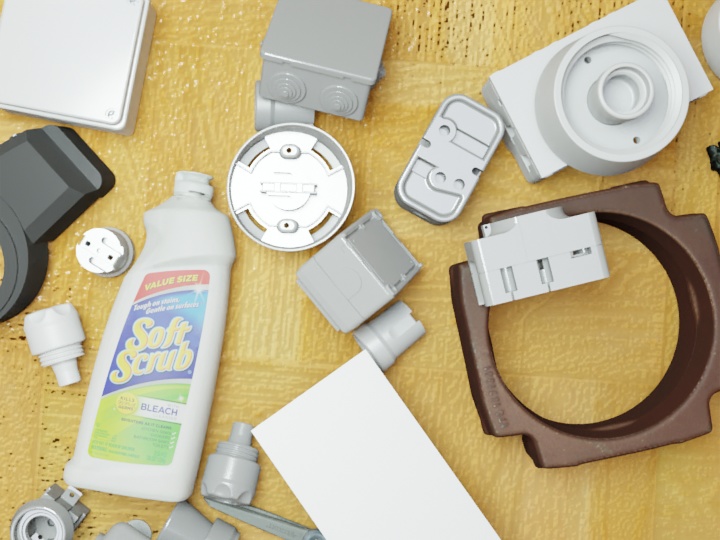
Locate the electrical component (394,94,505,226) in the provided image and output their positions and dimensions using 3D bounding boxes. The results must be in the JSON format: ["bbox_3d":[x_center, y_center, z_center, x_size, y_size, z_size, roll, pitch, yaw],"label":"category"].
[{"bbox_3d":[0.069,-0.085,0.847,0.054,0.059,0.095,29,88,-1],"label":"electrical component"}]

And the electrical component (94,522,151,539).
[{"bbox_3d":[-0.191,0.241,0.820,0.059,0.053,0.095,35,122,0],"label":"electrical component"}]

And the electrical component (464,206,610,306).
[{"bbox_3d":[0.124,-0.012,0.768,0.089,0.050,0.055,-14,90,-2],"label":"electrical component"}]

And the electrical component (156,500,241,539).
[{"bbox_3d":[-0.128,0.211,0.843,0.055,0.045,0.045,29,88,-1],"label":"electrical component"}]

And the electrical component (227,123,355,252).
[{"bbox_3d":[-0.054,-0.063,0.841,0.099,0.064,0.099,0,89,-2],"label":"electrical component"}]

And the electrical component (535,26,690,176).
[{"bbox_3d":[0.187,-0.126,0.788,0.108,0.060,0.108,0,89,-2],"label":"electrical component"}]

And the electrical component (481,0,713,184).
[{"bbox_3d":[0.184,-0.142,0.851,0.150,0.062,0.089,-27,90,-2],"label":"electrical component"}]

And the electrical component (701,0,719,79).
[{"bbox_3d":[0.323,-0.190,0.854,0.099,0.064,0.099,0,89,-2],"label":"electrical component"}]

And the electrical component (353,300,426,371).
[{"bbox_3d":[0.024,0.051,0.854,0.046,0.040,0.040,-38,90,-8],"label":"electrical component"}]

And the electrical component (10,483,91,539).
[{"bbox_3d":[-0.243,0.198,0.835,0.048,0.055,0.066,37,88,-1],"label":"electrical component"}]

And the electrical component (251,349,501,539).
[{"bbox_3d":[0.014,0.170,0.830,0.105,0.060,0.186,-35,85,-8],"label":"electrical component"}]

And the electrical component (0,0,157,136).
[{"bbox_3d":[-0.224,-0.169,0.842,0.109,0.056,0.108,11,89,-1],"label":"electrical component"}]

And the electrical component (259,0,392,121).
[{"bbox_3d":[-0.028,-0.168,0.833,0.100,0.048,0.099,14,51,-2],"label":"electrical component"}]

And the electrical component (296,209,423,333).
[{"bbox_3d":[0.000,0.000,0.835,0.061,0.096,0.061,-39,91,25],"label":"electrical component"}]

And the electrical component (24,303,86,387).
[{"bbox_3d":[-0.236,0.060,0.844,0.043,0.043,0.062,-17,91,-2],"label":"electrical component"}]

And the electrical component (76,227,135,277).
[{"bbox_3d":[-0.201,-0.014,0.845,0.040,0.046,0.040,0,89,-2],"label":"electrical component"}]

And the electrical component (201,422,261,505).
[{"bbox_3d":[-0.099,0.152,0.847,0.043,0.043,0.062,13,69,-1],"label":"electrical component"}]

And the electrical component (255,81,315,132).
[{"bbox_3d":[-0.060,-0.130,0.855,0.046,0.040,0.040,1,89,-7],"label":"electrical component"}]
